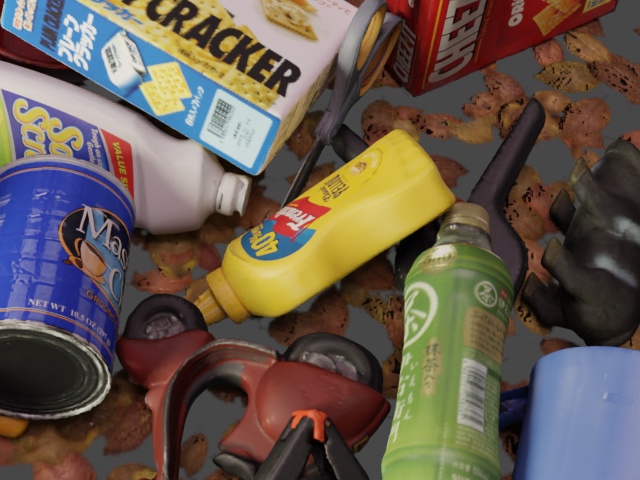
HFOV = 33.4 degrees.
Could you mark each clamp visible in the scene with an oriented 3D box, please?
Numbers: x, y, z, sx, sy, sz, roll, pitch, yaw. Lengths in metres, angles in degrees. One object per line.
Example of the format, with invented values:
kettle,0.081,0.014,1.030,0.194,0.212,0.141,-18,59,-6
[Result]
clamp,0.004,0.187,0.618,0.120,0.039,0.171,14,79,-29
clamp,0.088,-0.012,0.783,0.164,0.036,0.210,-2,62,7

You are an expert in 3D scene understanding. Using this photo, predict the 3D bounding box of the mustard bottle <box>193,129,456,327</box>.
mustard bottle,-0.005,0.001,0.733,0.191,0.058,0.096,-34,25,2

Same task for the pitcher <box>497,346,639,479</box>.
pitcher,0.152,0.194,0.621,0.145,0.149,0.242,25,63,-7

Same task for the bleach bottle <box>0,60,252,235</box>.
bleach bottle,-0.172,-0.068,0.768,0.251,0.068,0.102,14,100,3

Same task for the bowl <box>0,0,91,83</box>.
bowl,-0.205,-0.176,0.843,0.162,0.055,0.162,6,53,-9

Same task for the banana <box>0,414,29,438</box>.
banana,-0.250,0.049,0.722,0.069,0.037,0.198,-15,61,-12

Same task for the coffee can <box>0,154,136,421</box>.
coffee can,-0.177,0.029,0.687,0.102,0.103,0.140,2,48,-3

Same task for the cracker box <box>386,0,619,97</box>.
cracker box,0.155,-0.220,0.839,0.213,0.164,0.072,-26,62,-18

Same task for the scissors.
scissors,0.007,-0.095,0.772,0.016,0.096,0.201,26,70,16
